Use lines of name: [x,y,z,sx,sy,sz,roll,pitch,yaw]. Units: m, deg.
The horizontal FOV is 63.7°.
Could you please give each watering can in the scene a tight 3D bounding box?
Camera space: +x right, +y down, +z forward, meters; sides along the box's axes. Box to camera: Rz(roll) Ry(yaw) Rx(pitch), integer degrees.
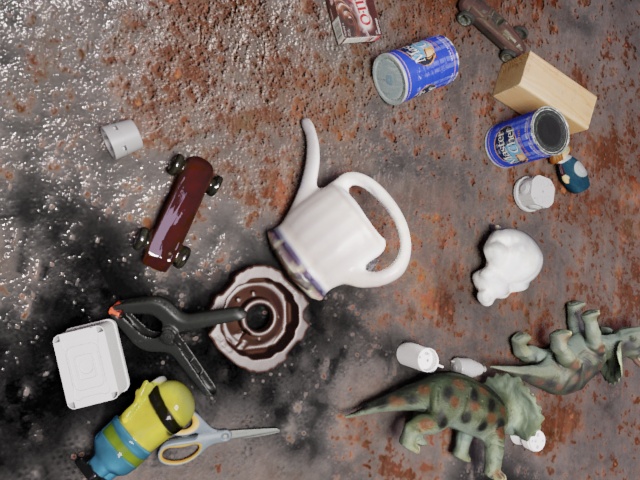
watering can: [0.003,-0.046,0.909,0.224,0.102,0.352,-37,67,-1]

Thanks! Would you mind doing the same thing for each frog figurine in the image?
frog figurine: [0.378,0.058,1.057,0.162,0.123,0.135,-49,123,-30]
